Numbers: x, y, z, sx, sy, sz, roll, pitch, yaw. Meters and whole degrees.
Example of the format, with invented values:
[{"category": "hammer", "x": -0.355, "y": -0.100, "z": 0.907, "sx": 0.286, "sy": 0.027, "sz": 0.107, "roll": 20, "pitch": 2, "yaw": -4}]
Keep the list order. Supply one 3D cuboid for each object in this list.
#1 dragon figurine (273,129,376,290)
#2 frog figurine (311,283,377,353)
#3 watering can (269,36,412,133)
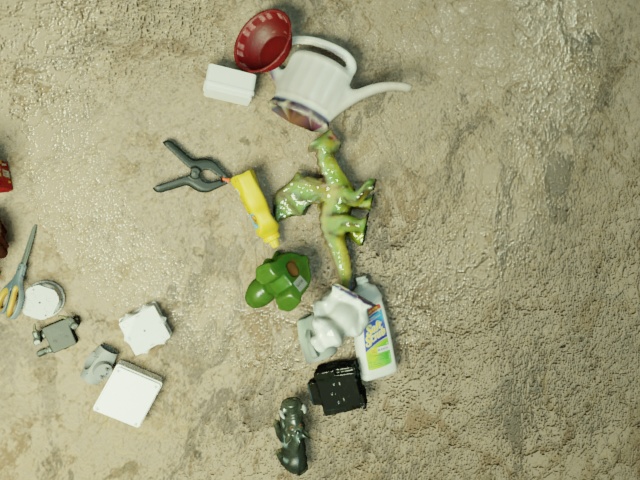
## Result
[{"category": "dragon figurine", "x": 0.004, "y": -0.063, "z": 1.260, "sx": 0.243, "sy": 0.408, "sz": 0.123, "roll": 14, "pitch": 6, "yaw": 2}, {"category": "frog figurine", "x": 0.040, "y": 0.193, "z": 1.215, "sx": 0.136, "sy": 0.160, "sz": 0.123, "roll": 33, "pitch": -9, "yaw": -20}, {"category": "watering can", "x": 0.026, "y": -0.356, "z": 1.228, "sx": 0.348, "sy": 0.226, "sz": 0.103, "roll": 24, "pitch": -7, "yaw": 4}]
